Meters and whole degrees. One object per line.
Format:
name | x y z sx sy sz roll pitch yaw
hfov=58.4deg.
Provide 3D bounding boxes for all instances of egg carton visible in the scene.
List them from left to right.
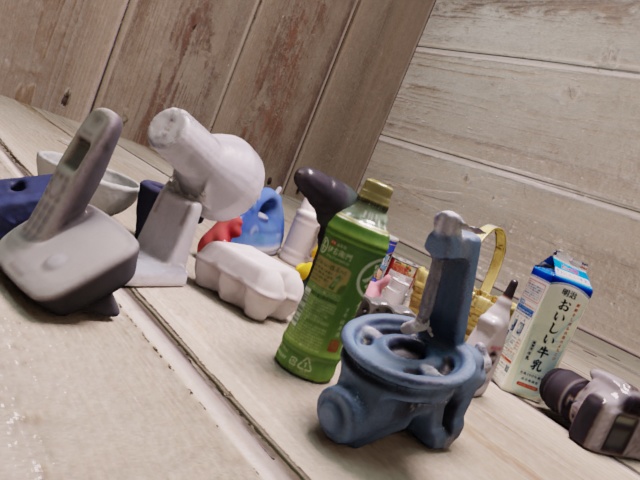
egg carton | -0.096 0.054 0.787 0.149 0.069 0.107 26 7 29

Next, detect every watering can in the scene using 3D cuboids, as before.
watering can | -0.013 -0.036 1.255 0.101 0.194 0.172 17 8 -40

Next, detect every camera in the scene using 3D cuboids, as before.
camera | 0.406 0.239 0.841 0.144 0.101 0.136 19 7 -27

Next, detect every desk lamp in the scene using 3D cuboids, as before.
desk lamp | -0.180 -0.053 0.740 0.117 0.213 0.204 25 7 22

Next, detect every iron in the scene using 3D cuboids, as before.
iron | -0.133 -0.049 1.189 0.118 0.141 0.259 23 6 6

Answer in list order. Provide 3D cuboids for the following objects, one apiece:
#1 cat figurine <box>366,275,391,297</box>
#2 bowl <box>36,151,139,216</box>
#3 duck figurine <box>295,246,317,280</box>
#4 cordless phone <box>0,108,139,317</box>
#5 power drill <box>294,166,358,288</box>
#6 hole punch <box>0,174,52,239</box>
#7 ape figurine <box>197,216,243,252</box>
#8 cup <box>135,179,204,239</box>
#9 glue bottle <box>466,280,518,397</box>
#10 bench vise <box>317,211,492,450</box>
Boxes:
cat figurine | 0.077 0.066 1.060 0.127 0.118 0.067 28 9 42
bowl | -0.374 -0.079 0.914 0.167 0.075 0.167 22 6 -2
duck figurine | -0.002 0.045 1.112 0.077 0.086 0.105 25 7 19
cordless phone | -0.222 -0.032 0.544 0.147 0.185 0.094 27 8 37
power drill | 0.009 0.003 0.940 0.075 0.208 0.231 28 8 40
hole punch | -0.335 -0.039 0.641 0.101 0.091 0.108 18 8 -37
ape figurine | -0.157 -0.003 0.951 0.076 0.092 0.077 21 7 -11
cup | -0.237 -0.030 0.890 0.117 0.095 0.092 24 7 15
glue bottle | 0.234 0.134 0.795 0.037 0.173 0.078 27 8 38
bench vise | 0.102 0.084 0.542 0.121 0.220 0.208 26 7 27
